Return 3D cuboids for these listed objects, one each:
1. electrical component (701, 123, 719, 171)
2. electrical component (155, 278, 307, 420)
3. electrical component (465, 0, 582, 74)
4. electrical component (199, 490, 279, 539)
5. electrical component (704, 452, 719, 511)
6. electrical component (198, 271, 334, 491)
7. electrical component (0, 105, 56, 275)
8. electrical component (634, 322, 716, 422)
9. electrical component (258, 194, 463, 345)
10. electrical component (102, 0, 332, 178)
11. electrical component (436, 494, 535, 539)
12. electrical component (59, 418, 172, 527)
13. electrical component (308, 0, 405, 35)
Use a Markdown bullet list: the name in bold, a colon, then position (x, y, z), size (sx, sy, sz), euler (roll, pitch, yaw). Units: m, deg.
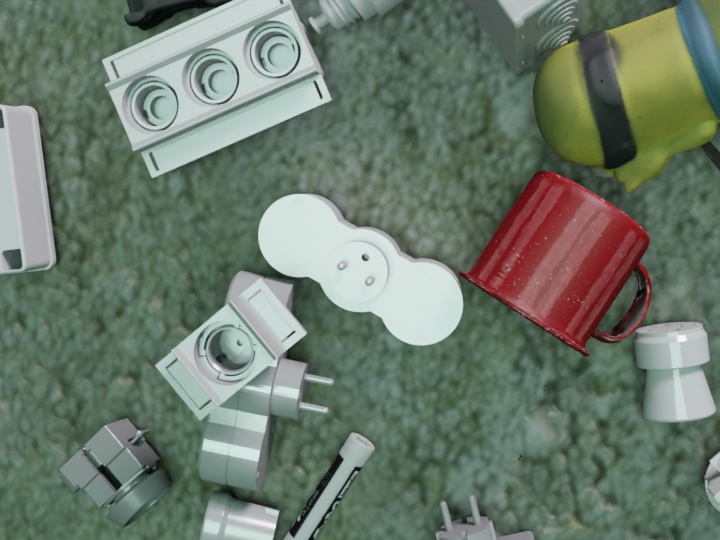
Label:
- **electrical component**: position (0.240, -0.084, 0.652), size (0.055, 0.045, 0.045), euler (-37, 90, 8)
- **electrical component**: position (-0.073, 0.045, 0.630), size (0.081, 0.064, 0.042), euler (-39, 89, 6)
- **electrical component**: position (0.088, -0.175, 0.631), size (0.048, 0.100, 0.099), euler (-33, 79, 3)
- **electrical component**: position (-0.079, 0.170, 0.709), size (0.046, 0.040, 0.040), euler (13, 96, -1)
- **electrical component**: position (0.242, 0.136, 0.665), size (0.048, 0.055, 0.066), euler (-44, 90, 8)
- **electrical component**: position (-0.054, 0.074, 0.691), size (0.074, 0.052, 0.138), euler (11, 95, 5)
- **electrical component**: position (-0.263, -0.048, 0.699), size (0.109, 0.056, 0.108), euler (-6, 94, 6)
- **electrical component**: position (0.195, 0.063, 0.669), size (0.045, 0.045, 0.055), euler (-7, 94, 6)
- **electrical component**: position (0.000, 0.000, 0.668), size (0.138, 0.074, 0.052), euler (29, 97, 2)
- **electrical component**: position (-0.087, -0.117, 0.672), size (0.121, 0.063, 0.078), euler (-22, 92, 7)
- **electrical component**: position (0.071, 0.182, 0.690), size (0.083, 0.047, 0.075), euler (-14, 93, 7)
- **electrical component**: position (-0.158, 0.135, 0.711), size (0.066, 0.048, 0.055), euler (-44, 82, 7)
- **electrical component**: position (0.003, -0.175, 0.670), size (0.078, 0.040, 0.040), euler (-35, 91, 8)
